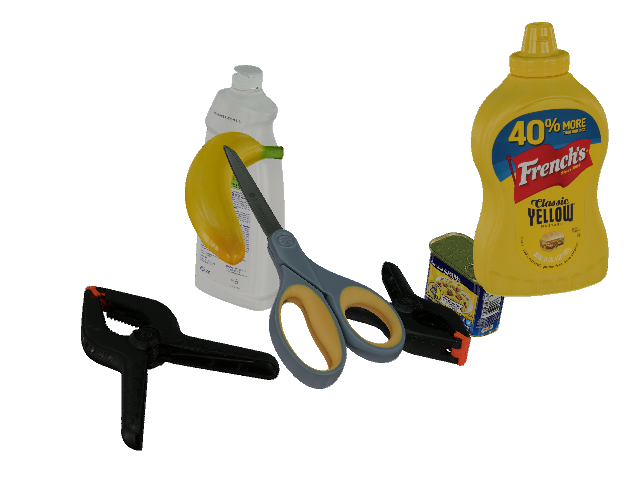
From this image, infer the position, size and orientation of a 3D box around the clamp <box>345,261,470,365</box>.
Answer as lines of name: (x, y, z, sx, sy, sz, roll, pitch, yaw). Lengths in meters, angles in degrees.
clamp: (0.086, 0.070, 1.066, 0.172, 0.039, 0.120, 27, 39, 31)

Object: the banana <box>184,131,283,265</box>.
banana: (-0.078, -0.046, 0.885, 0.069, 0.037, 0.197, 11, 33, 3)

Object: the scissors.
scissors: (-0.005, 0.011, 0.695, 0.096, 0.202, 0.016, 5, -44, -21)

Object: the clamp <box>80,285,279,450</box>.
clamp: (-0.151, 0.101, 1.004, 0.164, 0.036, 0.210, -18, 40, -31)

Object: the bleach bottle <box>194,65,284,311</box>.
bleach bottle: (-0.078, -0.057, 1.121, 0.103, 0.251, 0.068, 18, 27, 23)

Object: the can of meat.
can of meat: (0.170, 0.053, 1.246, 0.057, 0.084, 0.102, -20, 41, -32)

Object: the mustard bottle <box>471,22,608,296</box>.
mustard bottle: (0.156, -0.058, 0.761, 0.096, 0.192, 0.058, -6, 19, -5)
